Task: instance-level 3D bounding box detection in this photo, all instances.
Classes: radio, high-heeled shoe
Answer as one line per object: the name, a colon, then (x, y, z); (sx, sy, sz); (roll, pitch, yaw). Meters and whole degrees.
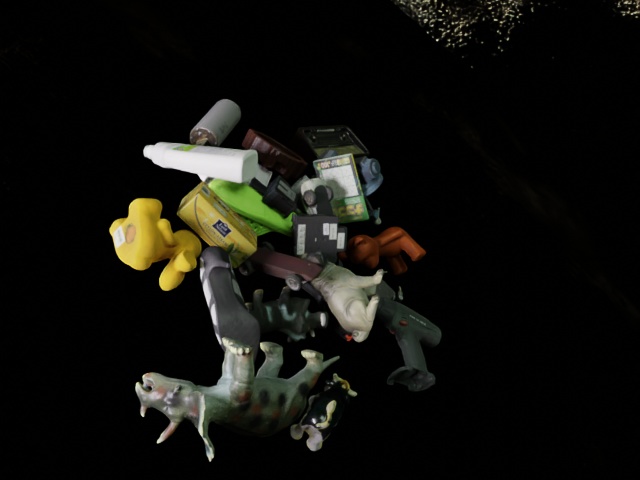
radio: (0.027, -0.271, 1.591); (0.229, 0.073, 0.131); (-13, 62, -45)
high-heeled shoe: (-0.187, 0.134, 1.053); (0.086, 0.145, 0.248); (-9, 94, -28)

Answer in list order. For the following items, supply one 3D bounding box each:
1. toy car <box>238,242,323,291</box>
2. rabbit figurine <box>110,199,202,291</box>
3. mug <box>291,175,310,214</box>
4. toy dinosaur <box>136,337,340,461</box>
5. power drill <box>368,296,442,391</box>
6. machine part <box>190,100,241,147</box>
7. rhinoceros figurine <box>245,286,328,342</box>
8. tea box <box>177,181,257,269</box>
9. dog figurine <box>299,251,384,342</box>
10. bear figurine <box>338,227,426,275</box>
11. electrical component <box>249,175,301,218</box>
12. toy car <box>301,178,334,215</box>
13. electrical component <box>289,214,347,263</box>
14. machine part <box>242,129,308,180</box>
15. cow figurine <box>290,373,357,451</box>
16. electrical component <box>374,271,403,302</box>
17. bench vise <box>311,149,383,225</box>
toy car: (-0.083, 0.057, 1.140); (0.202, 0.053, 0.089); (14, 36, 33)
rabbit figurine: (-0.296, 0.009, 1.051); (0.173, 0.122, 0.162); (14, 37, -55)
mug: (-0.033, -0.097, 1.377); (0.107, 0.081, 0.109); (43, 32, -12)
toy dinosaur: (-0.105, 0.276, 0.941); (0.404, 0.131, 0.192); (18, 82, -41)
power drill: (0.185, 0.235, 1.242); (0.232, 0.086, 0.207); (24, 34, -22)
machine part: (-0.266, -0.294, 1.382); (0.079, 0.079, 0.243); (32, 39, -9)
rhinoceros figurine: (-0.069, 0.158, 1.114); (0.190, 0.073, 0.112); (5, 49, -34)
tea box: (-0.212, -0.032, 1.127); (0.169, 0.068, 0.098); (47, 11, -19)
dog figurine: (0.028, 0.121, 1.169); (0.191, 0.121, 0.172); (13, 48, 0)
bear figurine: (0.153, 0.034, 1.368); (0.196, 0.120, 0.132); (-19, 70, -44)
electrical component: (-0.106, -0.115, 1.275); (0.119, 0.048, 0.075); (42, 31, -16)
toy car: (0.005, -0.053, 1.331); (0.073, 0.056, 0.201); (-21, 103, -40)
electrical component: (-0.003, -0.004, 1.262); (0.134, 0.114, 0.058); (3, 9, -16)
machine part: (-0.118, -0.220, 1.395); (0.179, 0.056, 0.179); (31, 13, -8)
cow figurine: (0.018, 0.309, 1.020); (0.068, 0.098, 0.167); (37, 40, 6)
electrical component: (0.159, 0.124, 1.343); (0.102, 0.045, 0.078); (50, 39, 12)
bench vise: (0.087, -0.132, 1.459); (0.240, 0.224, 0.129); (57, 37, -28)
